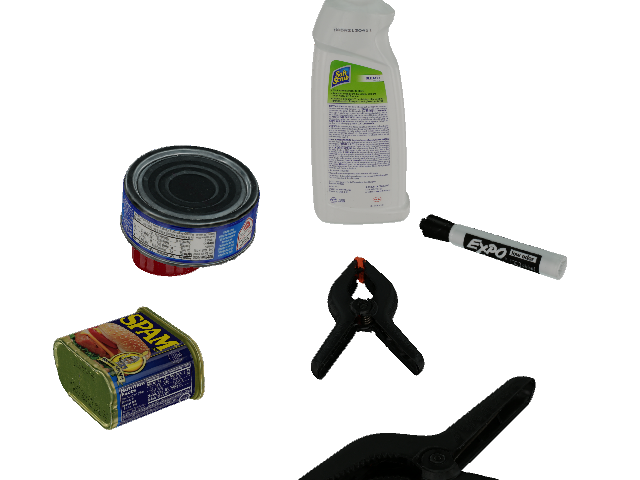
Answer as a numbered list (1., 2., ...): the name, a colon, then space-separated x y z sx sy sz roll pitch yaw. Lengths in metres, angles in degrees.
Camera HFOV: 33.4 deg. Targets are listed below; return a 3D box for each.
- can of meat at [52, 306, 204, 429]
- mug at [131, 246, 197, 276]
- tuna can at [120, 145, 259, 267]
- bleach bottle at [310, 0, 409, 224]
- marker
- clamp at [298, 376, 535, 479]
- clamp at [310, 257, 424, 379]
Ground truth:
1. can of meat: -0.158 0.103 0.869 0.083 0.057 0.102 -18 30 -36
2. mug: -0.175 -0.018 1.185 0.093 0.081 0.117 -17 34 -36
3. tuna can: -0.081 -0.023 0.667 0.086 0.034 0.086 7 38 -5
4. bleach bottle: 0.042 -0.138 1.036 0.102 0.251 0.068 -2 32 -5
5. marker: 0.131 0.003 0.829 0.121 0.020 0.020 19 10 29
6. clamp: 0.081 0.152 0.715 0.210 0.036 0.164 -5 28 -4
7. clamp: 0.058 0.088 1.187 0.120 0.171 0.039 7 -43 3
